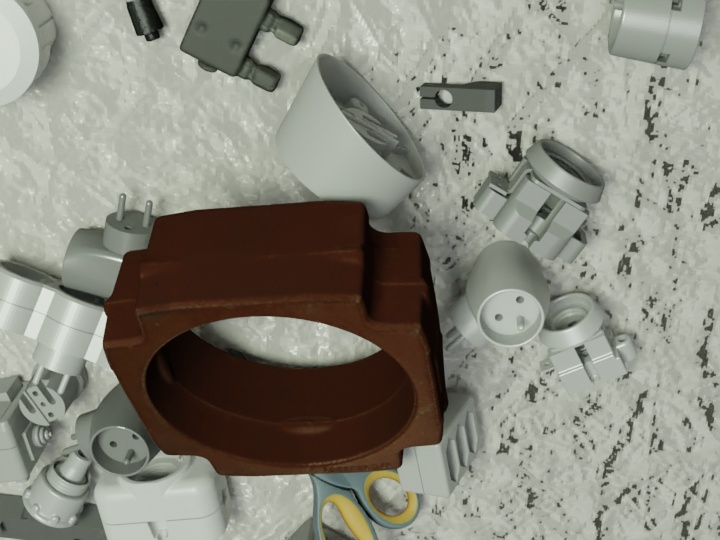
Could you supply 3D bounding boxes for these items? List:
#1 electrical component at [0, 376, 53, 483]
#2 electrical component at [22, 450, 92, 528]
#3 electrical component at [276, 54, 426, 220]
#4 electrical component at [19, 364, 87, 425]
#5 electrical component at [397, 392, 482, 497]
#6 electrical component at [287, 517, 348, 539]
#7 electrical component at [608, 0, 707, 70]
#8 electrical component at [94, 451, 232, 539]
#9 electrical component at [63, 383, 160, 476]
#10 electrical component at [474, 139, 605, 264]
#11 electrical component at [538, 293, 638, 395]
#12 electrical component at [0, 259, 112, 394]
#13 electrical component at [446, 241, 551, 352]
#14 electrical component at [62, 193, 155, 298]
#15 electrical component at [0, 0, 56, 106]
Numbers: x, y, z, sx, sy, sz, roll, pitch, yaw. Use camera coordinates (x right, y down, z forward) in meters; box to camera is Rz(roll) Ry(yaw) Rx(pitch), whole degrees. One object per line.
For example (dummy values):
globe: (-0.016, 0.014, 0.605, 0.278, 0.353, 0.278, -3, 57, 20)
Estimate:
electrical component: (-0.281, 0.121, 0.814, 0.096, 0.061, 0.061, -7, 115, 7)
electrical component: (-0.231, 0.167, 0.842, 0.048, 0.048, 0.062, 31, 107, -10)
electrical component: (-0.003, -0.082, 0.679, 0.099, 0.099, 0.064, 33, 119, -11)
electrical component: (-0.230, 0.089, 0.804, 0.040, 0.046, 0.040, 2, 115, 3)
electrical component: (0.040, 0.125, 0.794, 0.077, 0.066, 0.047, 3, 118, 29)
electrical component: (-0.019, 0.252, 0.857, 0.096, 0.061, 0.061, 36, 113, -12)
electrical component: (0.180, -0.153, 0.656, 0.047, 0.055, 0.055, 9, 116, 4)
electrical component: (-0.153, 0.173, 0.834, 0.095, 0.053, 0.059, -6, 115, 7)
electrical component: (-0.184, 0.118, 0.797, 0.079, 0.077, 0.043, -20, 112, 14)
electrical component: (0.123, -0.048, 0.707, 0.078, 0.058, 0.057, 29, 117, -9)
electrical component: (0.155, 0.050, 0.758, 0.066, 0.048, 0.055, -24, 119, 15)
electrical component: (-0.210, 0.052, 0.769, 0.138, 0.052, 0.073, 23, 94, -7)
electrical component: (0.087, 0.026, 0.734, 0.043, 0.077, 0.079, 42, 112, -14)
electrical component: (-0.161, -0.015, 0.749, 0.077, 0.044, 0.079, 15, 115, 1)
electrical component: (-0.239, -0.149, 0.689, 0.080, 0.051, 0.080, 2, 115, 3)
